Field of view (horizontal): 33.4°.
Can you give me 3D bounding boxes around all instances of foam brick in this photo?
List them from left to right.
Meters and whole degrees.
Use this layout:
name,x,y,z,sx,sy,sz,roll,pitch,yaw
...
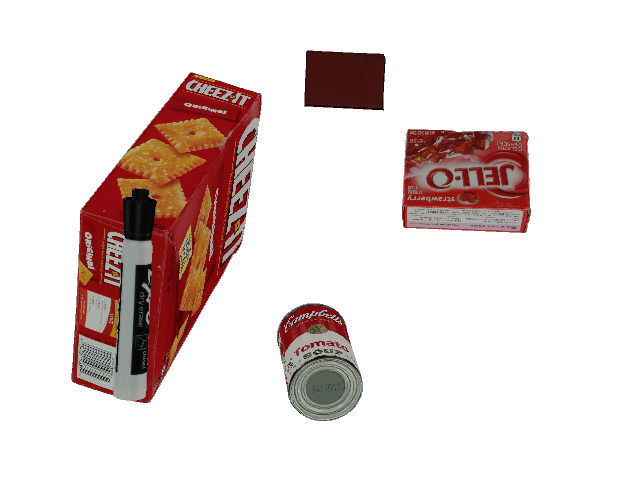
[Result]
name,x,y,z,sx,sy,sz,roll,pitch,yaw
foam brick,0.023,-0.155,1.031,0.078,0.051,0.053,3,13,1

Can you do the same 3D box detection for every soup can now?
name,x,y,z,sx,sy,sz,roll,pitch,yaw
soup can,-0.002,0.111,0.977,0.068,0.068,0.102,0,24,-8

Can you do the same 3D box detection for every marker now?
name,x,y,z,sx,sy,sz,roll,pitch,yaw
marker,-0.106,0.031,0.608,0.020,0.121,0.020,5,9,-1

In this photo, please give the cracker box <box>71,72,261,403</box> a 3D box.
name,x,y,z,sx,sy,sz,roll,pitch,yaw
cracker box,-0.113,-0.006,0.820,0.072,0.164,0.213,17,37,6

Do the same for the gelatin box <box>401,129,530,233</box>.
name,x,y,z,sx,sy,sz,roll,pitch,yaw
gelatin box,0.104,-0.044,0.763,0.089,0.073,0.030,2,-37,6
